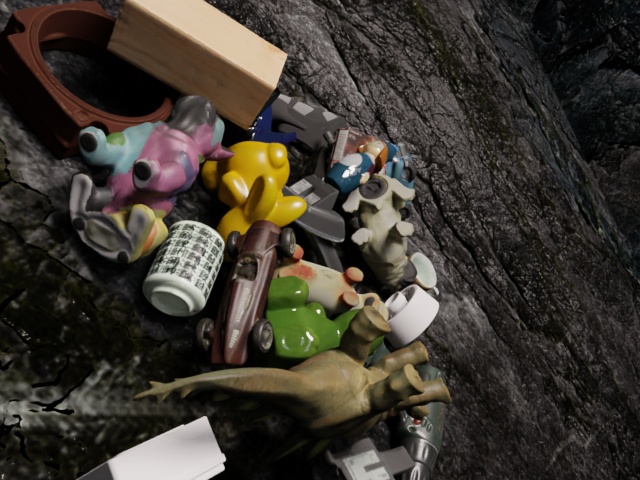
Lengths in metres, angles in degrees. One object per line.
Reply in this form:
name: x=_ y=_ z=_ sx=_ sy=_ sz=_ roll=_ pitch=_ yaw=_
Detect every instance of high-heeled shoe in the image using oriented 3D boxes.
high-heeled shoe: x=-0.045 y=-0.232 z=1.035 sx=0.145 sy=0.086 sz=0.248 roll=31 pitch=14 yaw=18

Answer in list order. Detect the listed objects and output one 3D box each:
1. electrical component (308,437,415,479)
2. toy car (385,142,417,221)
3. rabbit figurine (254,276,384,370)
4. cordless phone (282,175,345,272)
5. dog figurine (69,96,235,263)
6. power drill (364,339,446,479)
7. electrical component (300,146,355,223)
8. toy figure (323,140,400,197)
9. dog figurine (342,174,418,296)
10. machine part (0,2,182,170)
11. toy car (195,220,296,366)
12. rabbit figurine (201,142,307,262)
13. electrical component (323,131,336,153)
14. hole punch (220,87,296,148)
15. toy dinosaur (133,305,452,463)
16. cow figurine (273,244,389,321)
electrical component: x=0.054 y=0.273 z=0.627 sx=0.119 sy=0.047 sz=0.075 roll=2 pitch=41 yaw=-45
toy car: x=0.133 y=-0.112 z=1.075 sx=0.103 sy=0.161 sz=0.109 roll=-4 pitch=47 yaw=-2
rabbit figurine: x=0.005 y=0.140 z=0.715 sx=0.170 sy=0.159 sz=0.121 roll=1 pitch=38 yaw=-17
cordless phone: x=-0.003 y=-0.003 z=0.889 sx=0.147 sy=0.089 sz=0.184 roll=42 pitch=-24 yaw=59
dog figurine: x=-0.197 y=-0.085 z=0.683 sx=0.109 sy=0.191 sz=0.219 roll=25 pitch=25 yaw=10
power drill: x=0.116 y=0.250 z=0.827 sx=0.207 sy=0.086 sz=0.232 roll=46 pitch=40 yaw=-5
electrical component: x=0.022 y=-0.106 z=0.999 sx=0.114 sy=0.058 sz=0.134 roll=41 pitch=40 yaw=-21
toy figure: x=0.074 y=-0.127 z=0.902 sx=0.154 sy=0.057 sz=0.064 roll=-38 pitch=76 yaw=-27
dog figurine: x=0.114 y=-0.010 z=0.964 sx=0.190 sy=0.121 sz=0.172 roll=68 pitch=25 yaw=-56
machine part: x=-0.299 y=-0.210 z=0.716 sx=0.201 sy=0.087 sz=0.201 roll=51 pitch=39 yaw=-4
toy car: x=-0.089 y=0.056 z=0.653 sx=0.053 sy=0.089 sz=0.202 roll=73 pitch=24 yaw=-47
rabbit figurine: x=-0.096 y=-0.049 z=0.782 sx=0.121 sy=0.162 sz=0.173 roll=37 pitch=58 yaw=-41
electrical component: x=0.045 y=-0.163 z=1.000 sx=0.063 sy=0.021 sz=0.094 roll=-26 pitch=84 yaw=-51
hole punch: x=-0.114 y=-0.174 z=0.856 sx=0.116 sy=0.142 sz=0.092 roll=-50 pitch=133 yaw=-34
toy dinosaur: x=0.016 y=0.175 z=0.606 sx=0.470 sy=0.198 sz=0.105 roll=37 pitch=19 yaw=-50
cow figurine: x=0.014 y=0.093 z=0.808 sx=0.195 sy=0.127 sz=0.085 roll=21 pitch=52 yaw=-13
